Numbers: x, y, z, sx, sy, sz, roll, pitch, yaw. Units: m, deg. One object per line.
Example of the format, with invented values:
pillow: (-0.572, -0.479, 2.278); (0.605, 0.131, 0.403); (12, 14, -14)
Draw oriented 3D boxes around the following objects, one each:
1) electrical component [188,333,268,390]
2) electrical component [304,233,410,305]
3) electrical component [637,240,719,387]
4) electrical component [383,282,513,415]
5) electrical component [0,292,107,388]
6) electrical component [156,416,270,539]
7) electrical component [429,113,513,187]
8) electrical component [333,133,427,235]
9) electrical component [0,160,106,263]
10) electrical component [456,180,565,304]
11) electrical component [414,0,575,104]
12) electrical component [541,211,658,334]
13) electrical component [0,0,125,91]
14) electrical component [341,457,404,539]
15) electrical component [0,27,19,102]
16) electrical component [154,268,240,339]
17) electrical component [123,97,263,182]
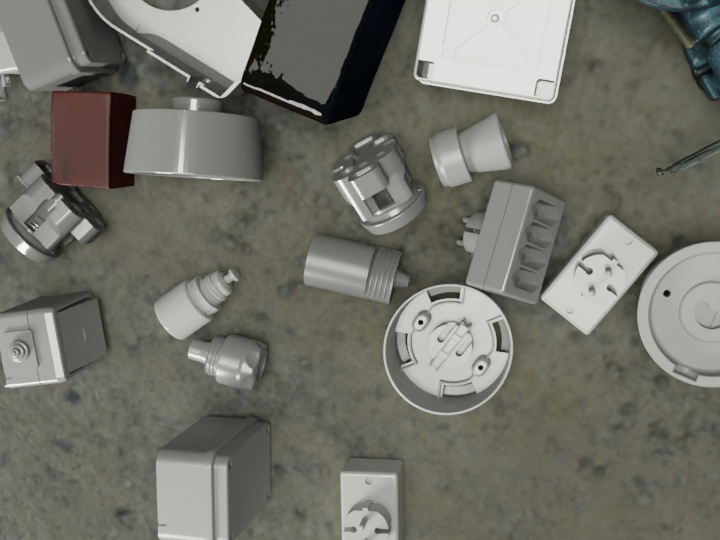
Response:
electrical component: (-0.111, 0.073, 0.892); (0.062, 0.043, 0.043); (15, 101, 9)
electrical component: (0.000, 0.000, 0.860); (0.081, 0.043, 0.043); (13, 101, 8)
electrical component: (0.262, 0.028, 0.808); (0.108, 0.060, 0.108); (2, 99, 10)
electrical component: (0.071, 0.058, 0.846); (0.099, 0.064, 0.099); (2, 99, 10)
electrical component: (-0.255, 0.057, 0.888); (0.061, 0.096, 0.061); (-7, 98, 10)
electrical component: (-0.116, 0.168, 0.871); (0.057, 0.113, 0.078); (2, 99, 13)
electrical component: (0.086, -0.091, 0.831); (0.055, 0.045, 0.045); (-17, 95, 13)
electrical component: (0.016, -0.065, 0.835); (0.058, 0.078, 0.057); (-27, 114, 13)
electrical component: (-0.260, -0.043, 0.894); (0.057, 0.058, 0.078); (-42, 90, 10)
electrical component: (0.106, -0.025, 0.833); (0.076, 0.047, 0.083); (15, 88, 45)
electrical component: (0.103, -0.187, 0.807); (0.109, 0.056, 0.108); (11, 100, 8)
electrical component: (0.180, 0.004, 0.812); (0.047, 0.076, 0.083); (39, 103, 3)
electrical component: (-0.243, -0.204, 0.856); (0.057, 0.078, 0.113); (-19, 95, 15)
electrical component: (0.008, 0.204, 0.873); (0.047, 0.076, 0.083); (0, 99, 10)
electrical component: (-0.299, -0.182, 0.888); (0.064, 0.042, 0.081); (-7, 98, 9)
electrical component: (-0.133, 0.025, 0.890); (0.078, 0.040, 0.040); (-34, 91, 13)
electrical component: (-0.128, -0.103, 0.838); (0.108, 0.108, 0.060); (4, 93, 10)
